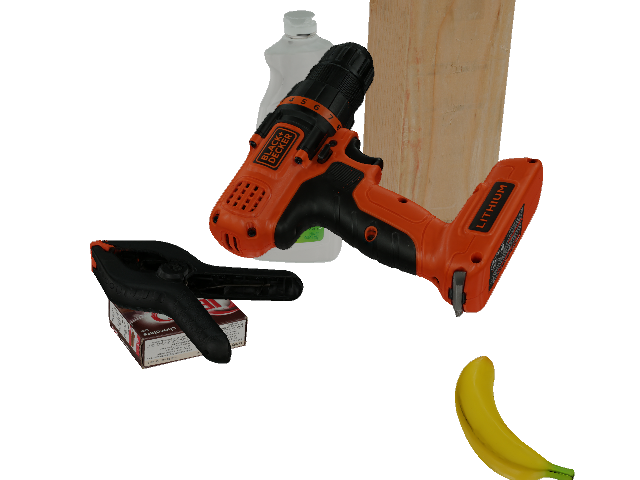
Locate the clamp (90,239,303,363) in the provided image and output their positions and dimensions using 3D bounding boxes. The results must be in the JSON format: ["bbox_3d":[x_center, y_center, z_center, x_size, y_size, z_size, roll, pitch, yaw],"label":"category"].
[{"bbox_3d":[-0.102,0.033,0.839,0.172,0.039,0.120,26,30,28],"label":"clamp"}]

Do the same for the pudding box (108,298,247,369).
[{"bbox_3d":[-0.140,0.080,1.049,0.113,0.039,0.090,-12,29,-28],"label":"pudding box"}]

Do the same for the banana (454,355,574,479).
[{"bbox_3d":[0.162,0.168,0.998,0.069,0.037,0.198,8,25,-20],"label":"banana"}]

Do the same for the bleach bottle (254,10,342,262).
[{"bbox_3d":[-0.027,-0.102,1.062,0.102,0.251,0.068,2,27,6],"label":"bleach bottle"}]

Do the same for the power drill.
[{"bbox_3d":[0.045,-0.043,0.699,0.188,0.184,0.057,20,-28,21],"label":"power drill"}]

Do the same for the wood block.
[{"bbox_3d":[0.092,-0.117,0.871,0.090,0.206,0.091,-7,30,-15],"label":"wood block"}]
